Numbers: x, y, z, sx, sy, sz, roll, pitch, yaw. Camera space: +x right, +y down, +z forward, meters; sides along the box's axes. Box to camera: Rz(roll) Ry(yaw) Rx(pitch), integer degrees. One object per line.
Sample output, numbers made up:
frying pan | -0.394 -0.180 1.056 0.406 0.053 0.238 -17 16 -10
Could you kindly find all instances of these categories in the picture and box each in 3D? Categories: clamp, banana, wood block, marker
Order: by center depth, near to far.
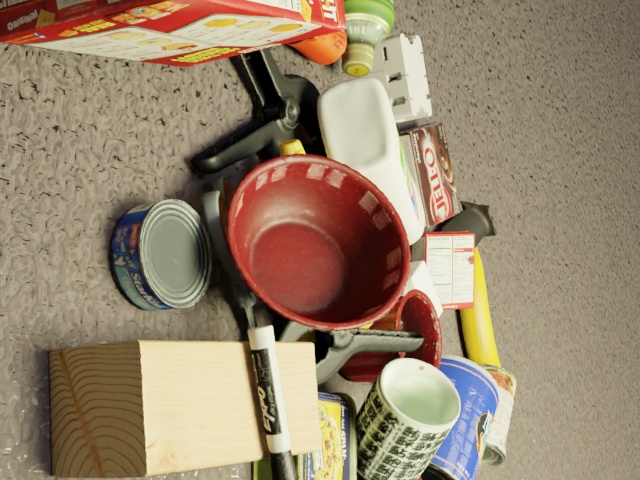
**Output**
marker | -0.034 0.124 0.788 0.020 0.020 0.121 -8 89 -58
wood block | -0.094 0.124 0.800 0.205 0.090 0.091 8 76 -56
clamp | 0.019 0.084 0.946 0.171 0.039 0.120 -36 110 -17
clamp | -0.042 -0.127 0.983 0.209 0.036 0.164 12 81 -57
banana | 0.193 0.103 1.307 0.069 0.037 0.198 -44 123 -74

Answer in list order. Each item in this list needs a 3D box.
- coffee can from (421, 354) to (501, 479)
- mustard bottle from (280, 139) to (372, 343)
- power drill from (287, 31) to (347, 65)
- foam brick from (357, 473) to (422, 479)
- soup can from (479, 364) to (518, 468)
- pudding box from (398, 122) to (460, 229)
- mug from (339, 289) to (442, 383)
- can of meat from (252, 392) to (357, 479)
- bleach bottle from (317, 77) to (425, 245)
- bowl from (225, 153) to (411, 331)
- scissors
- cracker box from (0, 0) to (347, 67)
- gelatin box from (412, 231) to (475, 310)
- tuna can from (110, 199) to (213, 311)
coffee can | 0.121 0.203 1.105 0.102 0.103 0.140 60 39 -30
mustard bottle | -0.006 0.001 0.975 0.096 0.058 0.191 -27 112 -36
power drill | -0.024 -0.281 1.019 0.184 0.057 0.187 27 70 -59
foam brick | 0.060 0.256 1.020 0.052 0.078 0.051 -44 118 -52
soup can | 0.190 0.205 1.243 0.068 0.069 0.102 49 45 -40
pudding box | 0.119 -0.074 1.223 0.089 0.039 0.113 -24 102 -58
mug | 0.070 0.108 1.065 0.117 0.082 0.093 60 38 -30
can of meat | -0.013 0.182 0.943 0.083 0.058 0.102 20 66 -52
bleach bottle | 0.064 -0.062 1.077 0.250 0.068 0.102 52 25 -66
bowl | -0.008 0.011 0.885 0.162 0.055 0.162 10 59 -18
scissors | -0.067 0.030 0.927 0.096 0.016 0.202 -93 170 -50
cracker box | -0.106 -0.182 0.783 0.213 0.164 0.072 -7 91 -57
gelatin box | 0.138 0.034 1.206 0.073 0.030 0.089 -1 92 -33
tuna can | -0.123 0.012 0.832 0.086 0.034 0.086 19 67 -55
